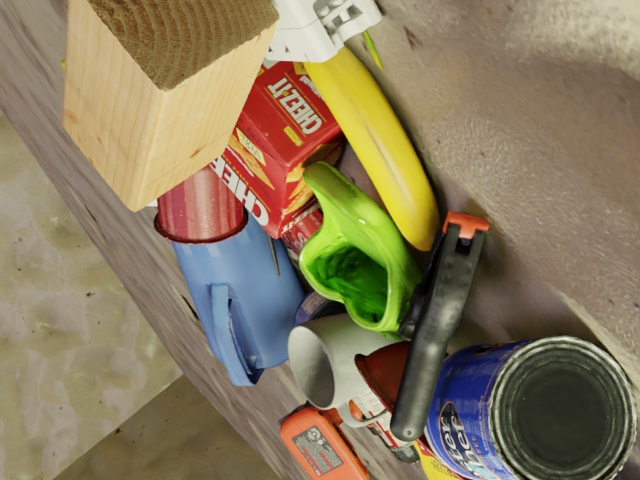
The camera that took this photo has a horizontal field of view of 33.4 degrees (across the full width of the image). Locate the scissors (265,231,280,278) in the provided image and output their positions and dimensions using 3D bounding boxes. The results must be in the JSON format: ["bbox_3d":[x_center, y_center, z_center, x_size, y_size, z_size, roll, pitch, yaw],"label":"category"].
[{"bbox_3d":[-0.052,-0.027,1.055,0.096,0.016,0.202,-131,22,-58],"label":"scissors"}]

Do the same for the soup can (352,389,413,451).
[{"bbox_3d":[0.072,0.161,1.122,0.102,0.068,0.069,53,166,-4],"label":"soup can"}]

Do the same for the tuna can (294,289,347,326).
[{"bbox_3d":[0.018,0.082,1.055,0.034,0.086,0.086,48,169,53],"label":"tuna can"}]

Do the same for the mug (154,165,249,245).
[{"bbox_3d":[-0.112,-0.059,1.026,0.093,0.117,0.081,11,123,18],"label":"mug"}]

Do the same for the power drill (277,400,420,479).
[{"bbox_3d":[0.038,0.203,1.164,0.184,0.057,0.187,51,-155,-4],"label":"power drill"}]

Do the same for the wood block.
[{"bbox_3d":[-0.106,-0.107,0.700,0.090,0.090,0.206,51,158,5],"label":"wood block"}]

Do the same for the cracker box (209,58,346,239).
[{"bbox_3d":[-0.060,-0.103,0.869,0.164,0.072,0.214,50,166,8],"label":"cracker box"}]

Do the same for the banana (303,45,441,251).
[{"bbox_3d":[0.041,-0.067,0.732,0.197,0.037,0.069,58,-177,-20],"label":"banana"}]

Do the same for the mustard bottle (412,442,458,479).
[{"bbox_3d":[0.125,0.184,1.030,0.096,0.058,0.191,15,143,41],"label":"mustard bottle"}]

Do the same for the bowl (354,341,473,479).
[{"bbox_3d":[0.103,0.134,0.876,0.162,0.055,0.162,43,-175,-5],"label":"bowl"}]

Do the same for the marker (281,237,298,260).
[{"bbox_3d":[-0.046,-0.030,1.115,0.020,0.020,0.121,30,154,56],"label":"marker"}]

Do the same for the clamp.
[{"bbox_3d":[0.082,0.046,0.762,0.120,0.039,0.172,-92,17,-60],"label":"clamp"}]

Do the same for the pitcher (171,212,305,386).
[{"bbox_3d":[-0.095,0.040,1.206,0.149,0.145,0.243,41,160,37],"label":"pitcher"}]

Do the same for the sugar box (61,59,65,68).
[{"bbox_3d":[-0.193,-0.140,0.995,0.093,0.048,0.176,62,167,-14],"label":"sugar box"}]

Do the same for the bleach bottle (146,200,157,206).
[{"bbox_3d":[-0.198,-0.100,1.154,0.102,0.068,0.251,44,-171,-22],"label":"bleach bottle"}]

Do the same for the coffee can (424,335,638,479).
[{"bbox_3d":[0.140,0.121,0.741,0.103,0.102,0.140,52,166,-1],"label":"coffee can"}]

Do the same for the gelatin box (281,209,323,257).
[{"bbox_3d":[-0.007,0.001,1.047,0.073,0.030,0.089,49,166,12],"label":"gelatin box"}]
